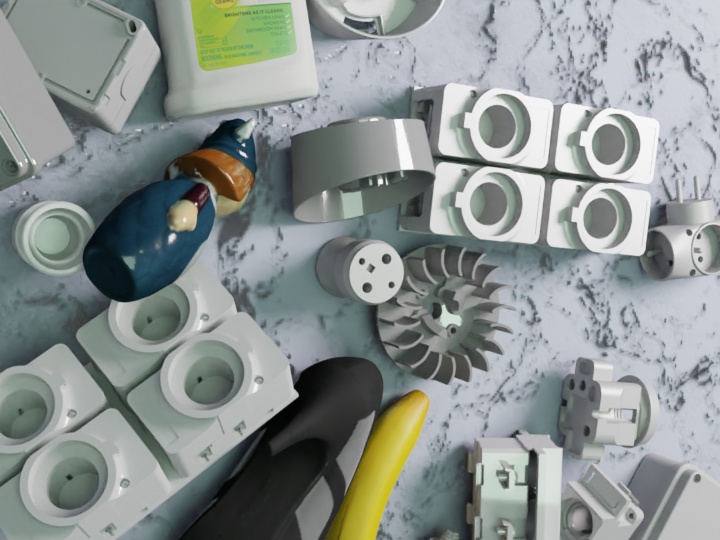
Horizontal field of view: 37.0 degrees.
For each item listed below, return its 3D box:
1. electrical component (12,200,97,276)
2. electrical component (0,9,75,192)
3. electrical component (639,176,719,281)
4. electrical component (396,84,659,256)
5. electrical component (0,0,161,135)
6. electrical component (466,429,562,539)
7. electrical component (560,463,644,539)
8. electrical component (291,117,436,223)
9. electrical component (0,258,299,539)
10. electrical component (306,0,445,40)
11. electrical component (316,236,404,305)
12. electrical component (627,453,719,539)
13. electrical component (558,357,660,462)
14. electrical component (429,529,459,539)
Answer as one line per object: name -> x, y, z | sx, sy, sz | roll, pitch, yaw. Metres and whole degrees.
electrical component -> -0.188, -0.020, 0.659 | 0.045, 0.055, 0.045 | -2, 96, -24
electrical component -> -0.236, -0.090, 0.601 | 0.109, 0.056, 0.108 | -20, 107, 24
electrical component -> 0.269, -0.036, 0.871 | 0.077, 0.044, 0.079 | -11, 98, -23
electrical component -> 0.129, -0.071, 0.795 | 0.186, 0.060, 0.105 | 5, 92, -25
electrical component -> -0.177, -0.131, 0.646 | 0.096, 0.061, 0.061 | 27, 83, 5
electrical component -> 0.114, 0.188, 0.809 | 0.063, 0.078, 0.121 | 1, 94, -3
electrical component -> 0.184, 0.196, 0.841 | 0.064, 0.042, 0.081 | 9, 119, -41
electrical component -> 0.001, -0.068, 0.720 | 0.099, 0.099, 0.064 | -7, 91, -24
electrical component -> -0.145, 0.085, 0.655 | 0.186, 0.060, 0.105 | -37, 67, -17
electrical component -> 0.004, -0.202, 0.725 | 0.099, 0.064, 0.099 | -2, 95, -24
electrical component -> 0.000, 0.000, 0.746 | 0.045, 0.055, 0.045 | -2, 95, -24
electrical component -> 0.253, 0.217, 0.879 | 0.078, 0.057, 0.113 | 35, 80, -23
electrical component -> 0.196, 0.110, 0.844 | 0.057, 0.058, 0.078 | 7, 92, -22
electrical component -> 0.057, 0.233, 0.799 | 0.043, 0.043, 0.081 | 19, 86, -25
